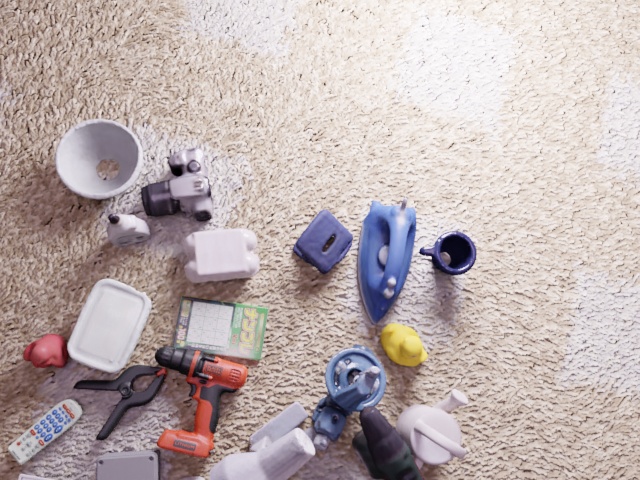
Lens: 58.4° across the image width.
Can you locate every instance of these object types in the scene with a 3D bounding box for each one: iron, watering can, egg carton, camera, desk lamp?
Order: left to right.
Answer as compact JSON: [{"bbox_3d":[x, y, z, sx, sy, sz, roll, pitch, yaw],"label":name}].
[{"bbox_3d":[-0.291,-0.107,1.156,0.137,0.100,0.143,-11,81,-9],"label":"camera"},{"bbox_3d":[-0.199,0.030,1.157,0.150,0.069,0.107,-7,80,-8],"label":"egg carton"},{"bbox_3d":[-0.088,0.395,1.028,0.203,0.213,0.118,-37,85,-12],"label":"desk lamp"},{"bbox_3d":[0.142,0.041,1.162,0.118,0.141,0.258,9,78,-5],"label":"iron"},{"bbox_3d":[0.216,0.364,1.083,0.101,0.194,0.173,14,78,-4],"label":"watering can"}]

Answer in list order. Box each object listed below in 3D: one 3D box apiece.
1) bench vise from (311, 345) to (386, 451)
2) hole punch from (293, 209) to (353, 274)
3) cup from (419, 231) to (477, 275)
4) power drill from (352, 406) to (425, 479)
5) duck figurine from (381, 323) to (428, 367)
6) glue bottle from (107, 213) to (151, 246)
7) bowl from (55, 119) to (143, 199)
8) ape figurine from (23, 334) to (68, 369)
[{"bbox_3d":[0.063,0.297,1.063,0.121,0.219,0.207,13,78,-4],"label":"bench vise"},{"bbox_3d":[0.011,0.004,1.178,0.101,0.091,0.109,37,77,1],"label":"hole punch"},{"bbox_3d":[0.257,0.033,1.202,0.118,0.095,0.092,3,79,-7],"label":"cup"},{"bbox_3d":[0.123,0.402,1.057,0.076,0.208,0.229,-31,84,-11],"label":"power drill"},{"bbox_3d":[0.175,0.213,1.162,0.104,0.086,0.077,42,77,2],"label":"duck figurine"},{"bbox_3d":[-0.375,-0.026,1.092,0.078,0.173,0.037,-13,81,-9],"label":"glue bottle"},{"bbox_3d":[-0.439,-0.155,1.159,0.167,0.074,0.167,1,79,-7],"label":"bowl"},{"bbox_3d":[-0.514,0.213,1.071,0.078,0.092,0.076,34,77,0],"label":"ape figurine"}]
